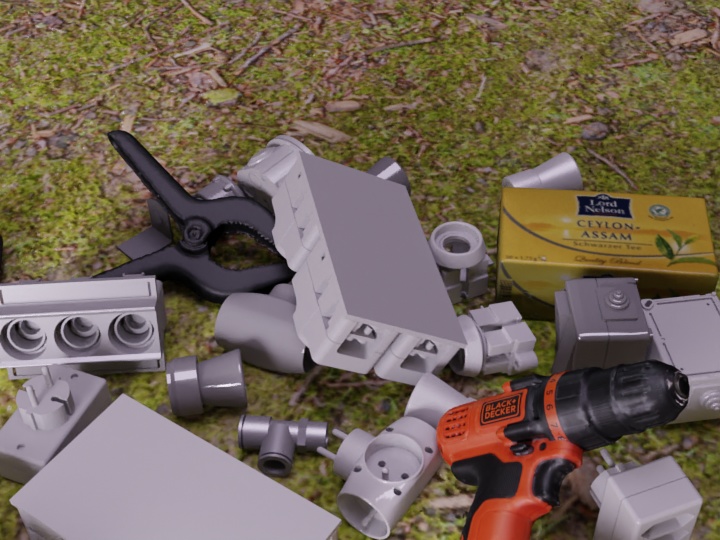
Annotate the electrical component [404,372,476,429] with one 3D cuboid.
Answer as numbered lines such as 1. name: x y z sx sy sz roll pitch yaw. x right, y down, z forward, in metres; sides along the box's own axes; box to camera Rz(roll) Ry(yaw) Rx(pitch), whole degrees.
1. electrical component: 0.070 0.107 0.781 0.065 0.044 0.044 23 49 17

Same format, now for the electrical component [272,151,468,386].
1. electrical component: 0.000 0.000 0.844 0.105 0.060 0.186 16 37 -29

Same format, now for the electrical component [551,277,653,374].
1. electrical component: 0.176 0.050 0.797 0.061 0.096 0.061 -1 44 0

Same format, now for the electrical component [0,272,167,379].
1. electrical component: -0.215 0.040 0.839 0.121 0.078 0.063 -3 22 -2

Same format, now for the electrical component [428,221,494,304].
1. electrical component: 0.079 -0.006 0.886 0.066 0.055 0.048 -18 46 -16

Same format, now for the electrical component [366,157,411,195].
1. electrical component: 0.007 -0.068 0.964 0.065 0.044 0.044 -32 52 -22

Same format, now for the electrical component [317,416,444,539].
1. electrical component: 0.008 0.135 0.749 0.079 0.044 0.077 25 50 24

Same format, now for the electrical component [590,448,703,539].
1. electrical component: 0.175 0.151 0.701 0.047 0.083 0.075 -15 46 -14

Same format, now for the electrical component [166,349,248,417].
1. electrical component: -0.114 0.085 0.805 0.055 0.045 0.045 -8 44 -6

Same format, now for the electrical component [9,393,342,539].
1. electrical component: -0.117 0.173 0.701 0.186 0.060 0.105 25 50 25

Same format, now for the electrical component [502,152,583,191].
1. electrical component: 0.161 -0.076 0.969 0.065 0.044 0.044 -19 46 -11

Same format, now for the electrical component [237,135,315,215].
1. electrical component: -0.065 -0.073 0.944 0.080 0.080 0.051 33 59 31

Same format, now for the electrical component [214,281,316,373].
1. electrical component: -0.063 0.038 0.853 0.077 0.043 0.079 16 46 17

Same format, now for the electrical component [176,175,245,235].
1. electrical component: -0.132 -0.051 0.948 0.062 0.048 0.048 -37 54 -22

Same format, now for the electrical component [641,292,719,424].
1. electrical component: 0.245 0.072 0.797 0.062 0.061 0.096 -6 44 -5

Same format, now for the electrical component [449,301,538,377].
1. electrical component: 0.098 0.056 0.830 0.055 0.048 0.066 -9 44 -19

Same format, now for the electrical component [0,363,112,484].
1. electrical component: -0.223 0.101 0.768 0.047 0.075 0.083 15 46 16
